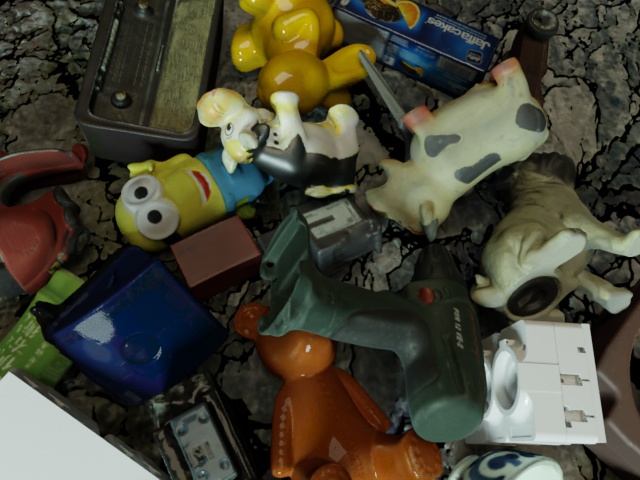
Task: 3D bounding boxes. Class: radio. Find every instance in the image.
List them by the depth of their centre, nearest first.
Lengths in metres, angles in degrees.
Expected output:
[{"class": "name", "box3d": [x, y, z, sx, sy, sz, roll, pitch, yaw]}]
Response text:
[{"class": "radio", "box3d": [-0.186, -0.196, 0.613, 0.131, 0.073, 0.229, 6, 64, -6]}]

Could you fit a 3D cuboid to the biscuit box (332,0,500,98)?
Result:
[{"class": "biscuit box", "box3d": [0.115, -0.250, 0.670, 0.203, 0.059, 0.063, 27, 69, 6]}]

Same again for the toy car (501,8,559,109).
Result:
[{"class": "toy car", "box3d": [0.240, -0.176, 0.634, 0.053, 0.089, 0.202, 17, 68, -2]}]

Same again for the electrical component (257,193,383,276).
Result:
[{"class": "electrical component", "box3d": [-0.001, -0.002, 0.558, 0.119, 0.047, 0.075, -26, 52, -15]}]

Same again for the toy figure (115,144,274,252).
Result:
[{"class": "toy figure", "box3d": [-0.122, -0.048, 0.563, 0.180, 0.089, 0.082, -29, 61, -24]}]

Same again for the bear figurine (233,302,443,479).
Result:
[{"class": "bear figurine", "box3d": [0.004, 0.128, 0.479, 0.120, 0.132, 0.196, -9, 74, -25]}]

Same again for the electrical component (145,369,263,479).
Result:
[{"class": "electrical component", "box3d": [-0.091, 0.173, 0.446, 0.058, 0.134, 0.115, -28, 75, -14]}]

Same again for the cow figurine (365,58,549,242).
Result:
[{"class": "cow figurine", "box3d": [0.136, -0.081, 0.550, 0.195, 0.085, 0.127, -28, 86, 11]}]

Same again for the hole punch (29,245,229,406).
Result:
[{"class": "hole punch", "box3d": [-0.159, 0.079, 0.476, 0.092, 0.142, 0.116, 10, 53, 48]}]

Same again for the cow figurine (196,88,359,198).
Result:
[{"class": "cow figurine", "box3d": [-0.039, -0.091, 0.529, 0.167, 0.068, 0.098, 4, 73, -29]}]

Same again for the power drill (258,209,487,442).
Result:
[{"class": "power drill", "box3d": [0.050, 0.052, 0.476, 0.207, 0.086, 0.232, 28, 34, -22]}]

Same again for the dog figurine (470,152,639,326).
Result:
[{"class": "dog figurine", "box3d": [0.205, -0.013, 0.548, 0.172, 0.121, 0.191, -3, 37, -15]}]

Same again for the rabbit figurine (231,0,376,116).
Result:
[{"class": "rabbit figurine", "box3d": [-0.027, -0.198, 0.610, 0.162, 0.122, 0.173, 18, 45, -21]}]

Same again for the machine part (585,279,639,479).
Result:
[{"class": "machine part", "box3d": [0.356, 0.149, 0.516, 0.201, 0.087, 0.201, 42, 70, 11]}]

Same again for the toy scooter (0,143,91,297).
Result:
[{"class": "toy scooter", "box3d": [-0.290, -0.037, 0.550, 0.135, 0.075, 0.184, -25, 69, -18]}]
